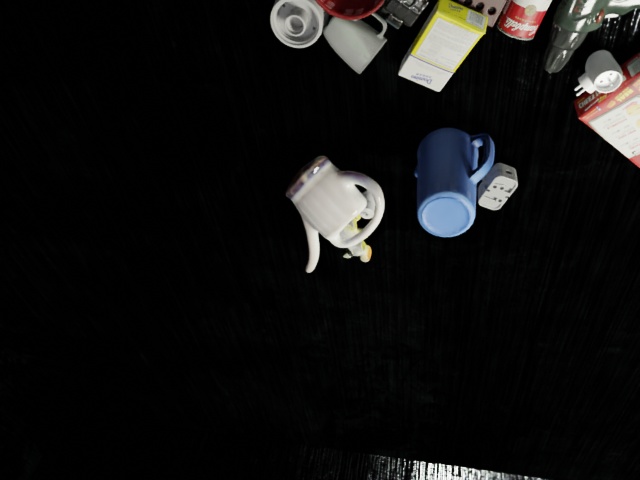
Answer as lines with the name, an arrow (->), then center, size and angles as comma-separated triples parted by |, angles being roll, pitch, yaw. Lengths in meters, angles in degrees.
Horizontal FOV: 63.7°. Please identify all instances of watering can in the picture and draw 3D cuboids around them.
watering can -> 0.004, -0.063, 1.242 | 0.224, 0.106, 0.341 | 48, 131, -1
